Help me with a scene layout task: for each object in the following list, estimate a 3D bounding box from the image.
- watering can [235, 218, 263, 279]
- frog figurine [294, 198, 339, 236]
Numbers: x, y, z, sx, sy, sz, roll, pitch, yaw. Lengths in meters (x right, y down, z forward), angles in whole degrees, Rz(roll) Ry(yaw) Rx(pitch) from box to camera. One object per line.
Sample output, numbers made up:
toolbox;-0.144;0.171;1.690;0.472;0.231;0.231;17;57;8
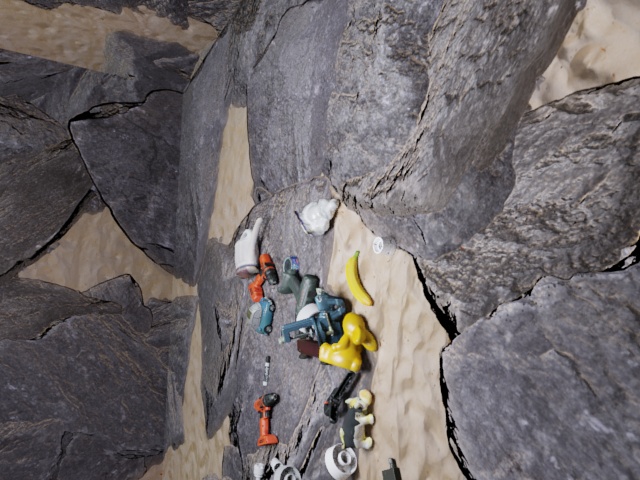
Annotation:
watering can;-0.322;0.048;2.346;0.342;0.104;0.228;137;133;-57
frog figurine;0.006;-0.093;1.852;0.159;0.120;0.140;-33;36;8
